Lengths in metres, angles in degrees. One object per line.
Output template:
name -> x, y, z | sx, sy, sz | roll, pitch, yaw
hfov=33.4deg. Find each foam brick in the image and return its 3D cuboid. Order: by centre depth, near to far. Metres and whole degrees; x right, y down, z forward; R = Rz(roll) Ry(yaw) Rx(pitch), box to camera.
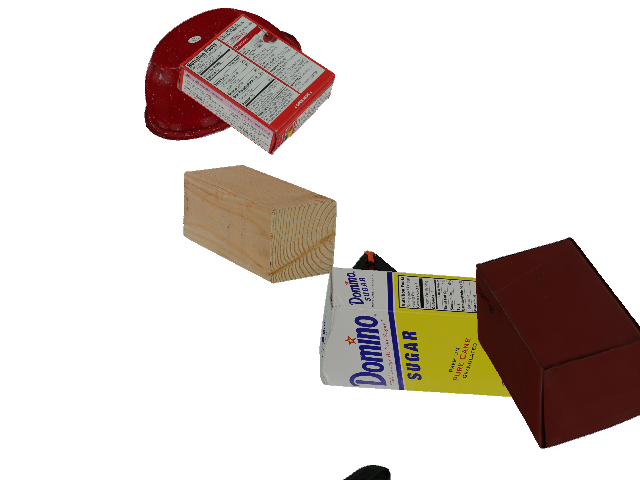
foam brick -> 0.110, 0.046, 0.495 | 0.051, 0.053, 0.078 | -14, 39, -7

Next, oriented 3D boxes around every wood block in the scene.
wood block -> -0.078, -0.024, 1.295 | 0.090, 0.090, 0.206 | -9, 20, -35

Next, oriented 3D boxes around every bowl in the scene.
bowl -> -0.101, -0.164, 0.976 | 0.162, 0.055, 0.162 | -18, 38, 15

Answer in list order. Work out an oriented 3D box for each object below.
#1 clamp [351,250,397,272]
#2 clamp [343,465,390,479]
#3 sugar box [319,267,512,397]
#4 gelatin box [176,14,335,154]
clamp -> 0.073, 0.082, 1.195 | 0.120, 0.171, 0.039 | 7, -43, 0
clamp -> -0.038, 0.200, 0.633 | 0.210, 0.036, 0.164 | -5, 28, 1
sugar box -> 0.090, 0.069, 0.772 | 0.176, 0.048, 0.093 | 2, -44, -4
gelatin box -> -0.046, -0.114, 0.766 | 0.089, 0.073, 0.030 | 35, -33, 12
